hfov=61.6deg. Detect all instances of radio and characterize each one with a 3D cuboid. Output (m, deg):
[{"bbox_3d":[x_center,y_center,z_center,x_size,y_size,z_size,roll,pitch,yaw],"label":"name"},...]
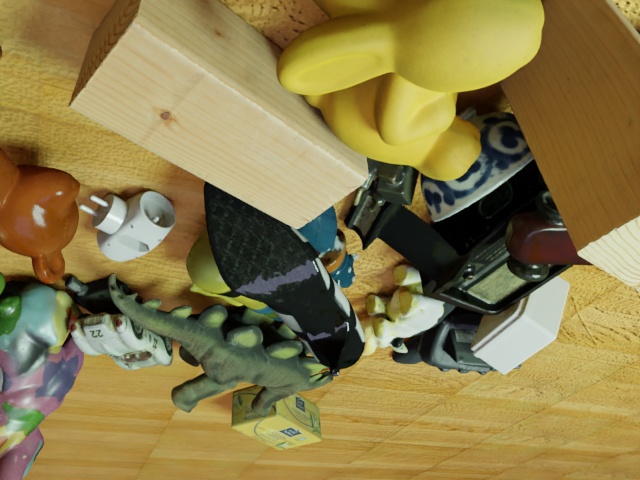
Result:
[{"bbox_3d":[0.214,-0.011,0.579,0.131,0.073,0.229,16,136,-27],"label":"radio"}]

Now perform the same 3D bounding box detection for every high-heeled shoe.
[{"bbox_3d":[-0.029,0.035,0.555,0.086,0.145,0.248,-29,99,8],"label":"high-heeled shoe"}]

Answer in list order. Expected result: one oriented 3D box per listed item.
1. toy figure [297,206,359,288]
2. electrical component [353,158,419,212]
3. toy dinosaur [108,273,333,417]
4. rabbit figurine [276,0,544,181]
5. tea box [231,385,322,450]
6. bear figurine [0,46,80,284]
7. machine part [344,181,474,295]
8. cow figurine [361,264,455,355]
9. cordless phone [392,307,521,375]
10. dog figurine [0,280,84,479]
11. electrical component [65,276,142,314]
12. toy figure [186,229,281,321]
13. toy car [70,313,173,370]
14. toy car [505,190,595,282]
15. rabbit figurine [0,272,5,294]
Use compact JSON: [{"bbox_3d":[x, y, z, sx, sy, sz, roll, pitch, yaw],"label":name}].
[{"bbox_3d":[0.001,-0.002,0.574,0.064,0.058,0.154,-36,136,-12],"label":"toy figure"},{"bbox_3d":[0.063,-0.062,0.488,0.045,0.078,0.102,11,-179,19],"label":"electrical component"},{"bbox_3d":[-0.111,0.148,0.733,0.198,0.105,0.471,-36,142,24],"label":"toy dinosaur"},{"bbox_3d":[0.060,-0.122,0.342,0.162,0.122,0.173,18,176,-16],"label":"rabbit figurine"},{"bbox_3d":[-0.077,0.325,0.987,0.098,0.068,0.169,-21,139,20],"label":"tea box"},{"bbox_3d":[-0.255,-0.056,0.434,0.132,0.120,0.195,-24,140,18],"label":"bear figurine"},{"bbox_3d":[0.088,-0.002,0.558,0.139,0.039,0.084,37,137,15],"label":"machine part"},{"bbox_3d":[0.114,0.102,0.726,0.098,0.068,0.167,7,142,-24],"label":"cow figurine"},{"bbox_3d":[0.204,0.170,0.827,0.146,0.089,0.184,9,152,-18],"label":"cordless phone"},{"bbox_3d":[-0.362,0.180,0.632,0.108,0.219,0.191,10,142,0],"label":"dog figurine"},{"bbox_3d":[-0.269,0.069,0.671,0.063,0.021,0.093,-18,140,16],"label":"electrical component"},{"bbox_3d":[-0.066,0.042,0.607,0.180,0.082,0.089,31,157,-34],"label":"toy figure"},{"bbox_3d":[-0.251,0.134,0.704,0.074,0.056,0.201,-7,158,1],"label":"toy car"},{"bbox_3d":[0.271,-0.003,0.497,0.202,0.053,0.089,1,129,-4],"label":"toy car"},{"bbox_3d":[-0.391,0.040,0.499,0.159,0.170,0.121,23,135,-31],"label":"rabbit figurine"}]
